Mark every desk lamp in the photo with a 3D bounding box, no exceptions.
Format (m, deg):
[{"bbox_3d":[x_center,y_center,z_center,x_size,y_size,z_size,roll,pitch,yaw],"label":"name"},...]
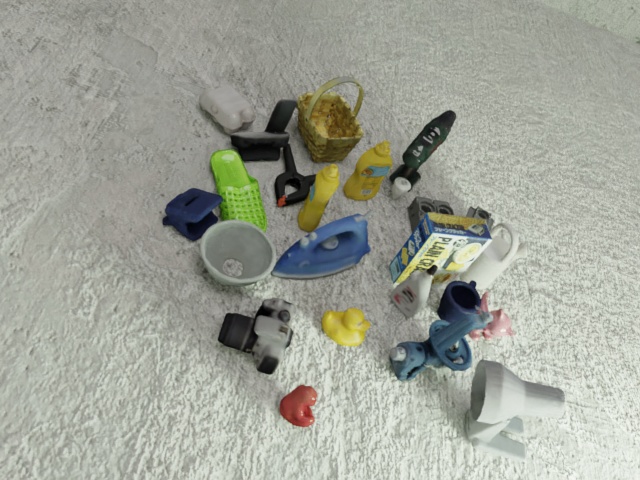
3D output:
[{"bbox_3d":[0.377,0.342,1.159,0.203,0.213,0.118,19,48,-8],"label":"desk lamp"}]

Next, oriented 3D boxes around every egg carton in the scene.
[{"bbox_3d":[-0.250,-0.354,1.540,0.150,0.069,0.107,44,50,14],"label":"egg carton"}]

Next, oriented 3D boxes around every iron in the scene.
[{"bbox_3d":[0.012,0.005,1.319,0.259,0.141,0.118,-20,63,-34],"label":"iron"}]

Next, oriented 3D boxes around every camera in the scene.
[{"bbox_3d":[-0.126,0.176,1.149,0.137,0.100,0.143,19,48,-8],"label":"camera"}]

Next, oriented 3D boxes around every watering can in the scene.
[{"bbox_3d":[0.442,0.031,1.450,0.173,0.194,0.100,-19,63,-34],"label":"watering can"}]

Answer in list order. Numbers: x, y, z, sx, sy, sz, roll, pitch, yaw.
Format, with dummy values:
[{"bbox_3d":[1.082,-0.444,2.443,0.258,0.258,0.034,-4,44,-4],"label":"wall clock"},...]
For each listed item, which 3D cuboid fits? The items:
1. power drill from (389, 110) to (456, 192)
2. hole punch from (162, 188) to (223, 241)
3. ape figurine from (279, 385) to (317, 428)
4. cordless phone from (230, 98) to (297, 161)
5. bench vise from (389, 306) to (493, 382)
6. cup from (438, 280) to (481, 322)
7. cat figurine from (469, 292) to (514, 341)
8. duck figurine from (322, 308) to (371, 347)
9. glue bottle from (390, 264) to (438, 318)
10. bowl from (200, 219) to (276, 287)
[{"bbox_3d":[0.281,-0.242,1.589,0.075,0.208,0.230,36,48,8],"label":"power drill"},{"bbox_3d":[-0.286,-0.069,1.282,0.101,0.091,0.109,35,48,6],"label":"hole punch"},{"bbox_3d":[-0.033,0.309,1.089,0.076,0.092,0.078,17,49,-10],"label":"ape figurine"},{"bbox_3d":[-0.141,-0.294,1.462,0.148,0.185,0.094,-11,59,-30],"label":"cordless phone"},{"bbox_3d":[0.257,0.225,1.196,0.208,0.219,0.121,-20,63,-34],"label":"bench vise"},{"bbox_3d":[0.329,0.150,1.372,0.091,0.095,0.118,39,48,10],"label":"cup"},{"bbox_3d":[0.406,0.185,1.362,0.067,0.117,0.127,3,52,-21],"label":"cat figurine"},{"bbox_3d":[0.060,0.177,1.239,0.104,0.086,0.077,26,48,-2],"label":"duck figurine"},{"bbox_3d":[0.224,0.106,1.309,0.037,0.173,0.078,-30,69,-38],"label":"glue bottle"},{"bbox_3d":[-0.183,0.041,1.249,0.168,0.074,0.167,12,50,-14],"label":"bowl"}]
